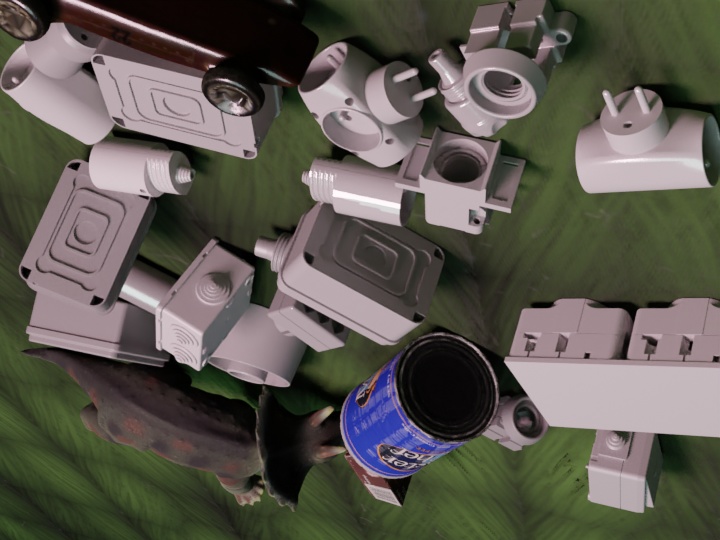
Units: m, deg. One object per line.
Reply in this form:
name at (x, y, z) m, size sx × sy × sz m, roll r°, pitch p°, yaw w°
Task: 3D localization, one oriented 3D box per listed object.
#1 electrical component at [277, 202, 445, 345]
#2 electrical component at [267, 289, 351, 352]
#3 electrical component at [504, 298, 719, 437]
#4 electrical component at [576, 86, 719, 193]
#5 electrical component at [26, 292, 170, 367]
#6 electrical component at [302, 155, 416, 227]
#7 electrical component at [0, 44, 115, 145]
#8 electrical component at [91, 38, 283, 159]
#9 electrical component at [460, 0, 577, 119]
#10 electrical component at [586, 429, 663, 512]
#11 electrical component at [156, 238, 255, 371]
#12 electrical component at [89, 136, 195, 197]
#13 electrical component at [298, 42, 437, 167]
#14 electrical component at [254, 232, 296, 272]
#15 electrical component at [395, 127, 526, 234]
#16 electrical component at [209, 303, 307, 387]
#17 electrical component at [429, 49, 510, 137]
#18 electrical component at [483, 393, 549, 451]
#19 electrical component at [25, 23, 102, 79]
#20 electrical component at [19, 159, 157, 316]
electrical component at (0.000, 0.000, 0.847) m, size 0.113 × 0.078 × 0.057 m, roll 29°, pitch 147°, yaw -14°
electrical component at (-0.053, 0.039, 0.976) m, size 0.066 × 0.047 × 0.077 m, roll 38°, pitch 146°, yaw -27°
electrical component at (0.225, 0.077, 0.849) m, size 0.186 × 0.060 × 0.105 m, roll -1°, pitch 144°, yaw 34°
electrical component at (0.167, -0.081, 0.641) m, size 0.077 × 0.044 × 0.079 m, roll -1°, pitch 144°, yaw 33°
electrical component at (-0.261, 0.058, 1.095) m, size 0.109 × 0.056 × 0.109 m, roll 9°, pitch 173°, yaw 20°
electrical component at (-0.003, -0.061, 0.783) m, size 0.081 × 0.043 × 0.043 m, roll 13°, pitch 150°, yaw 15°
electrical component at (-0.232, -0.133, 0.804) m, size 0.079 × 0.043 × 0.077 m, roll 17°, pitch 167°, yaw 44°
electrical component at (-0.113, -0.130, 0.724) m, size 0.113 × 0.057 × 0.078 m, roll 15°, pitch 150°, yaw 10°
electrical component at (0.087, -0.120, 0.615) m, size 0.066 × 0.055 × 0.048 m, roll 0°, pitch 144°, yaw 32°
electrical component at (0.247, 0.176, 0.999) m, size 0.061 × 0.061 × 0.096 m, roll 10°, pitch 149°, yaw 20°
electrical component at (-0.139, 0.034, 0.972) m, size 0.048 × 0.099 × 0.099 m, roll 32°, pitch 151°, yaw 7°
electrical component at (-0.169, -0.081, 0.855) m, size 0.081 × 0.043 × 0.043 m, roll 9°, pitch 149°, yaw 19°
electrical component at (0.014, -0.110, 0.690) m, size 0.079 × 0.044 × 0.077 m, roll -13°, pitch 136°, yaw 44°
electrical component at (-0.057, -0.012, 0.898) m, size 0.062 × 0.043 × 0.043 m, roll 16°, pitch 150°, yaw 11°
electrical component at (0.069, -0.059, 0.742) m, size 0.081 × 0.042 × 0.063 m, roll 15°, pitch 151°, yaw 12°
electrical component at (-0.106, 0.078, 1.082) m, size 0.099 × 0.064 × 0.099 m, roll 16°, pitch 164°, yaw 5°
electrical component at (0.066, -0.112, 0.664) m, size 0.035 × 0.035 × 0.061 m, roll -15°, pitch 132°, yaw 46°
electrical component at (0.149, 0.144, 1.025) m, size 0.066 × 0.048 × 0.055 m, roll 29°, pitch 157°, yaw -13°
electrical component at (-0.198, -0.161, 0.739) m, size 0.045 × 0.045 × 0.055 m, roll 38°, pitch 146°, yaw -27°
electrical component at (-0.228, -0.026, 0.907) m, size 0.078 × 0.113 × 0.057 m, roll 22°, pitch 169°, yaw -3°
